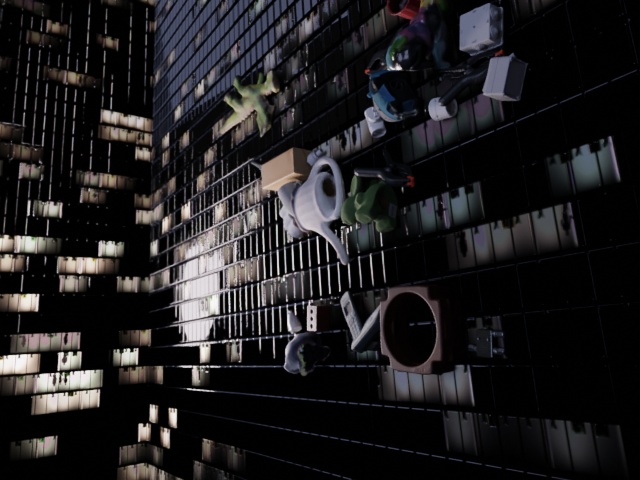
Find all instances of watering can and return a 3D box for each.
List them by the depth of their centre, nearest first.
[{"bbox_3d":[0.005,-0.079,1.565,0.222,0.104,0.352,-25,65,52],"label":"watering can"}]

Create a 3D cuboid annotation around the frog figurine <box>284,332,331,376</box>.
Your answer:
[{"bbox_3d":[-0.060,0.347,1.586,0.139,0.122,0.158,-58,18,-21],"label":"frog figurine"}]

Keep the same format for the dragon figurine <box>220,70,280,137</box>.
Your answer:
[{"bbox_3d":[-0.269,-0.509,2.030,0.402,0.122,0.247,-55,52,35],"label":"dragon figurine"}]
